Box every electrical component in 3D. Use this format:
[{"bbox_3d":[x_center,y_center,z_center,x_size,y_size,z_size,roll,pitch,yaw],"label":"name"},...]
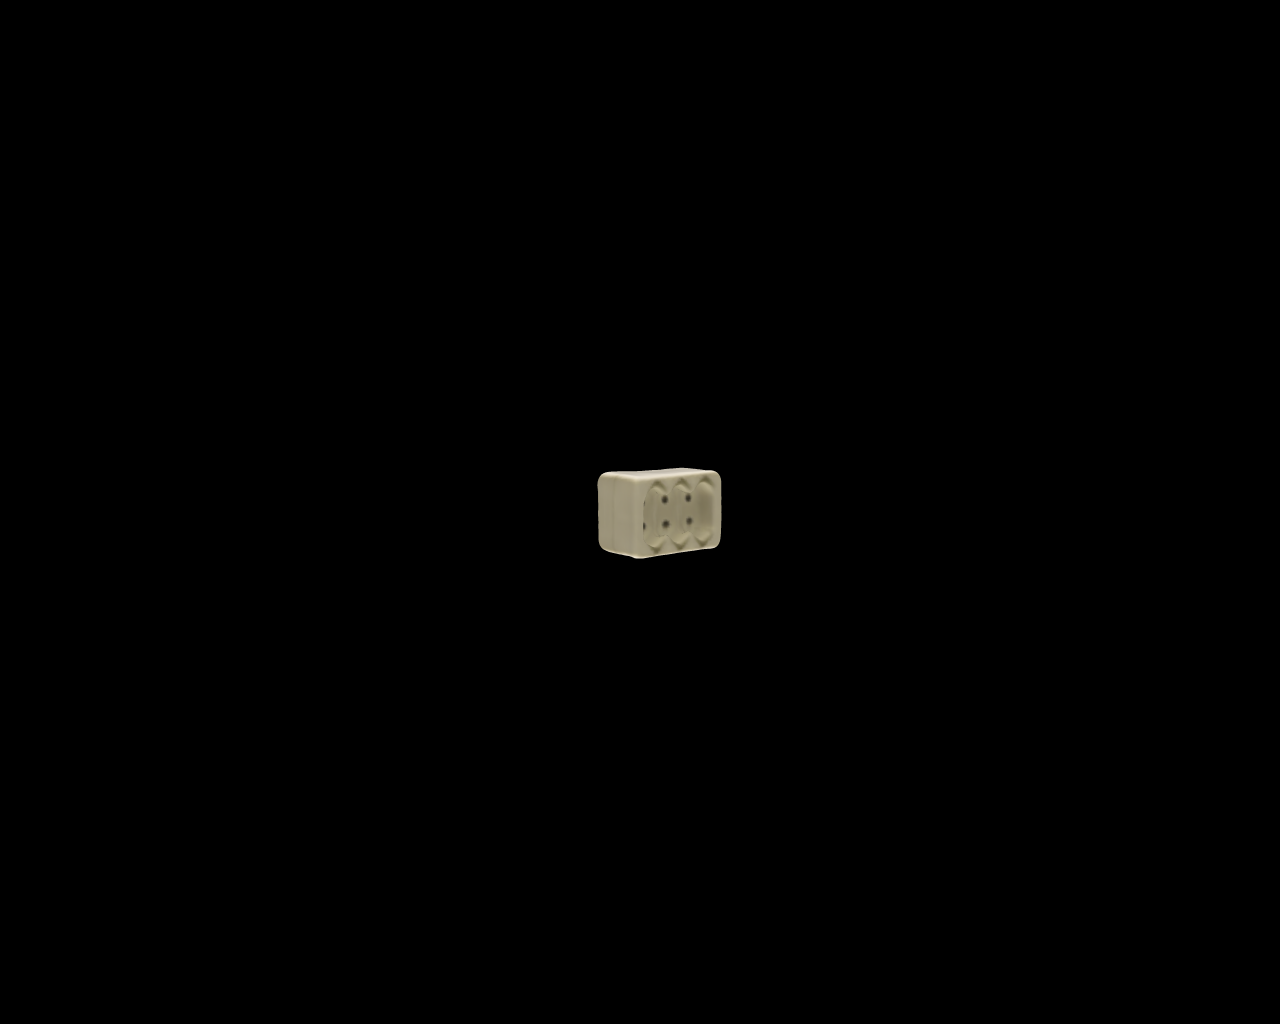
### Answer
[{"bbox_3d":[0.001,-0.003,0.650,0.066,0.047,0.077,-6,10,-36],"label":"electrical component"}]
